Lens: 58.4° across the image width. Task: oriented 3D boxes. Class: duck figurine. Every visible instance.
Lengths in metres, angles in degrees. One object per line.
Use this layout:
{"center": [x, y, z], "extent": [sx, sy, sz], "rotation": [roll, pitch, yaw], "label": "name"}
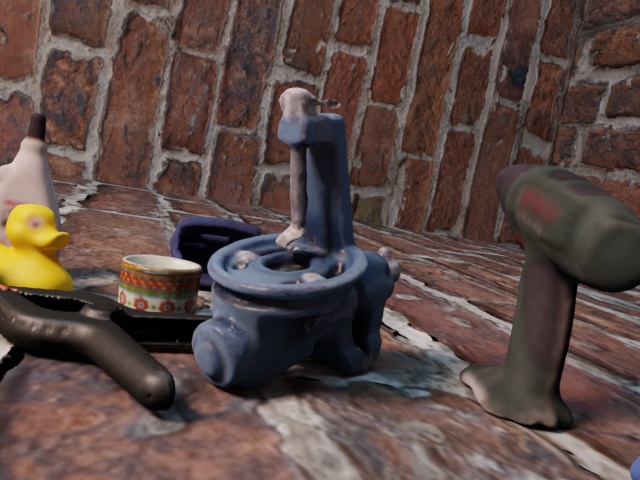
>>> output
{"center": [-0.286, 0.007, 0.556], "extent": [0.104, 0.086, 0.078], "rotation": [12, 6, 19], "label": "duck figurine"}

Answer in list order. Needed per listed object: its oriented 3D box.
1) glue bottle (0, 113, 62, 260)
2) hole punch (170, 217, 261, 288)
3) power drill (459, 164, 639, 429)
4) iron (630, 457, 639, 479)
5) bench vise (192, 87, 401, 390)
{"center": [-0.312, -0.049, 0.611], "extent": [0.078, 0.173, 0.037], "rotation": [8, 6, -18], "label": "glue bottle"}
{"center": [-0.140, 0.011, 0.734], "extent": [0.109, 0.091, 0.101], "rotation": [8, 7, -22], "label": "hole punch"}
{"center": [0.183, 0.038, 0.488], "extent": [0.075, 0.208, 0.229], "rotation": [10, 6, -5], "label": "power drill"}
{"center": [0.275, 0.117, 0.225], "extent": [0.257, 0.141, 0.119], "rotation": [13, 7, 23], "label": "iron"}
{"center": [-0.007, -0.001, 0.467], "extent": [0.121, 0.220, 0.208], "rotation": [13, 7, 22], "label": "bench vise"}
